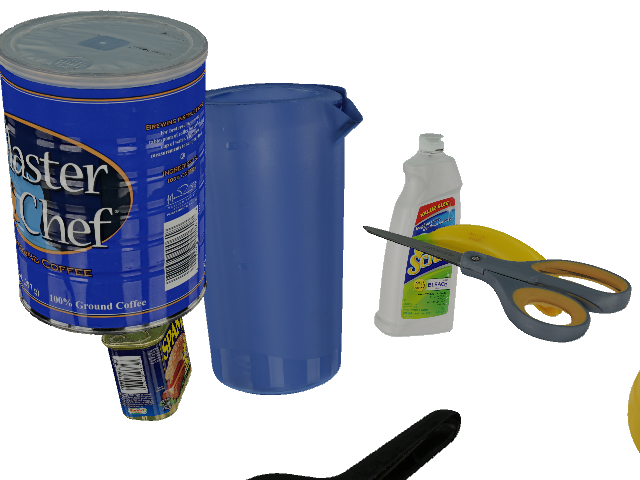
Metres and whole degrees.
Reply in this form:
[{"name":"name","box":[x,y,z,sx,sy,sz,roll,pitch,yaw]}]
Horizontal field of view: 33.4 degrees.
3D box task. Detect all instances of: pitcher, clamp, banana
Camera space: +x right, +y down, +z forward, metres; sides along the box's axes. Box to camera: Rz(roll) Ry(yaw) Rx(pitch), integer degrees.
[{"name":"pitcher","box":[-0.051,-0.006,0.867,0.144,0.243,0.149,-7,15,-20]},{"name":"clamp","box":[0.007,0.167,0.647,0.210,0.036,0.164,-6,29,4]},{"name":"banana","box":[0.176,0.023,1.045,0.069,0.037,0.198,-37,37,-22]}]

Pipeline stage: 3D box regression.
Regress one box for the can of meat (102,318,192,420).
[{"name":"can of meat","box":[-0.158,0.107,0.994,0.057,0.084,0.102,-3,25,9]}]

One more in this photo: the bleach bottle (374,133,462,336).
[{"name":"bleach bottle","box":[0.125,-0.008,1.342,0.102,0.251,0.068,-3,16,-17]}]

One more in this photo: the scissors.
[{"name":"scissors","box":[0.109,0.028,0.737,0.202,0.016,0.096,10,31,20]}]

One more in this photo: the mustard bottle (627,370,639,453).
[{"name":"mustard bottle","box":[0.213,0.102,0.553,0.096,0.058,0.191,-2,37,3]}]

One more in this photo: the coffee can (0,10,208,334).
[{"name":"coffee can","box":[-0.110,-0.037,0.555,0.103,0.140,0.103,2,28,-1]}]
